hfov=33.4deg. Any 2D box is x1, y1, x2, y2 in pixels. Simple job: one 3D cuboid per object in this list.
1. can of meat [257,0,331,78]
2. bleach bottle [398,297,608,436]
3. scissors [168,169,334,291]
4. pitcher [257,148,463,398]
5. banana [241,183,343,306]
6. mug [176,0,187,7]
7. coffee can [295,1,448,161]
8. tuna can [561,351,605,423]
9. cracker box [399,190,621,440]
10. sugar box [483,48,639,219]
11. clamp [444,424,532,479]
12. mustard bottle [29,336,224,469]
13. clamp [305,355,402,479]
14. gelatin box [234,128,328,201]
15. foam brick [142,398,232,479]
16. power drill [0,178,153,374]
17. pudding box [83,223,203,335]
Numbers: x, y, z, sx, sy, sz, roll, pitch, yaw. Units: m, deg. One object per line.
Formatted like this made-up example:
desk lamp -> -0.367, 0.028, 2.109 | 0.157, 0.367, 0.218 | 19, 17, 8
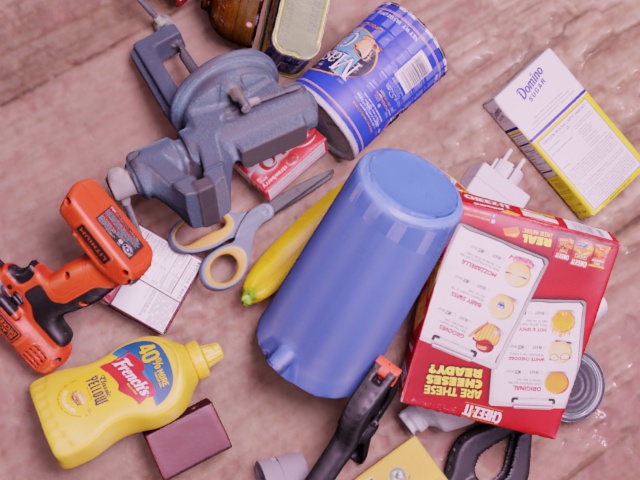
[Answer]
can of meat -> -0.026, -0.230, 1.121 | 0.057, 0.084, 0.102 | 13, 85, -11
bleach bottle -> 0.187, 0.118, 1.163 | 0.250, 0.068, 0.103 | -37, 72, -6
scissors -> -0.059, -0.008, 1.120 | 0.201, 0.016, 0.096 | -15, 82, -23
pitcher -> 0.045, 0.028, 1.046 | 0.144, 0.149, 0.243 | 16, 129, -17
banana -> -0.018, 0.004, 1.123 | 0.197, 0.070, 0.037 | -47, 108, -18
mug -> -0.160, -0.292, 1.086 | 0.081, 0.093, 0.117 | 32, 52, -4
coffee can -> 0.050, -0.167, 1.125 | 0.140, 0.103, 0.103 | -43, 97, -11
tuna can -> 0.275, 0.162, 1.198 | 0.086, 0.034, 0.086 | 1, 87, -12
cracker box -> 0.183, 0.073, 1.067 | 0.164, 0.072, 0.214 | 14, 105, -2
sugar box -> 0.276, -0.119, 1.203 | 0.093, 0.048, 0.176 | -42, 93, -11
clamp -> 0.171, 0.283, 1.169 | 0.164, 0.036, 0.210 | 45, 84, -9
mustard bottle -> -0.187, 0.149, 1.074 | 0.191, 0.058, 0.096 | -23, 54, -13
clamp -> 0.032, 0.193, 1.069 | 0.039, 0.172, 0.120 | 28, 37, 15
gelatin box -> -0.047, -0.096, 1.124 | 0.089, 0.030, 0.073 | -42, 71, -11
foam brick -> -0.138, 0.204, 1.097 | 0.078, 0.053, 0.051 | -26, 94, -13
power drill -> -0.268, 0.021, 1.028 | 0.188, 0.057, 0.184 | -34, 102, 27
pudding box -> -0.188, 0.033, 1.099 | 0.113, 0.039, 0.090 | 32, 79, -12
